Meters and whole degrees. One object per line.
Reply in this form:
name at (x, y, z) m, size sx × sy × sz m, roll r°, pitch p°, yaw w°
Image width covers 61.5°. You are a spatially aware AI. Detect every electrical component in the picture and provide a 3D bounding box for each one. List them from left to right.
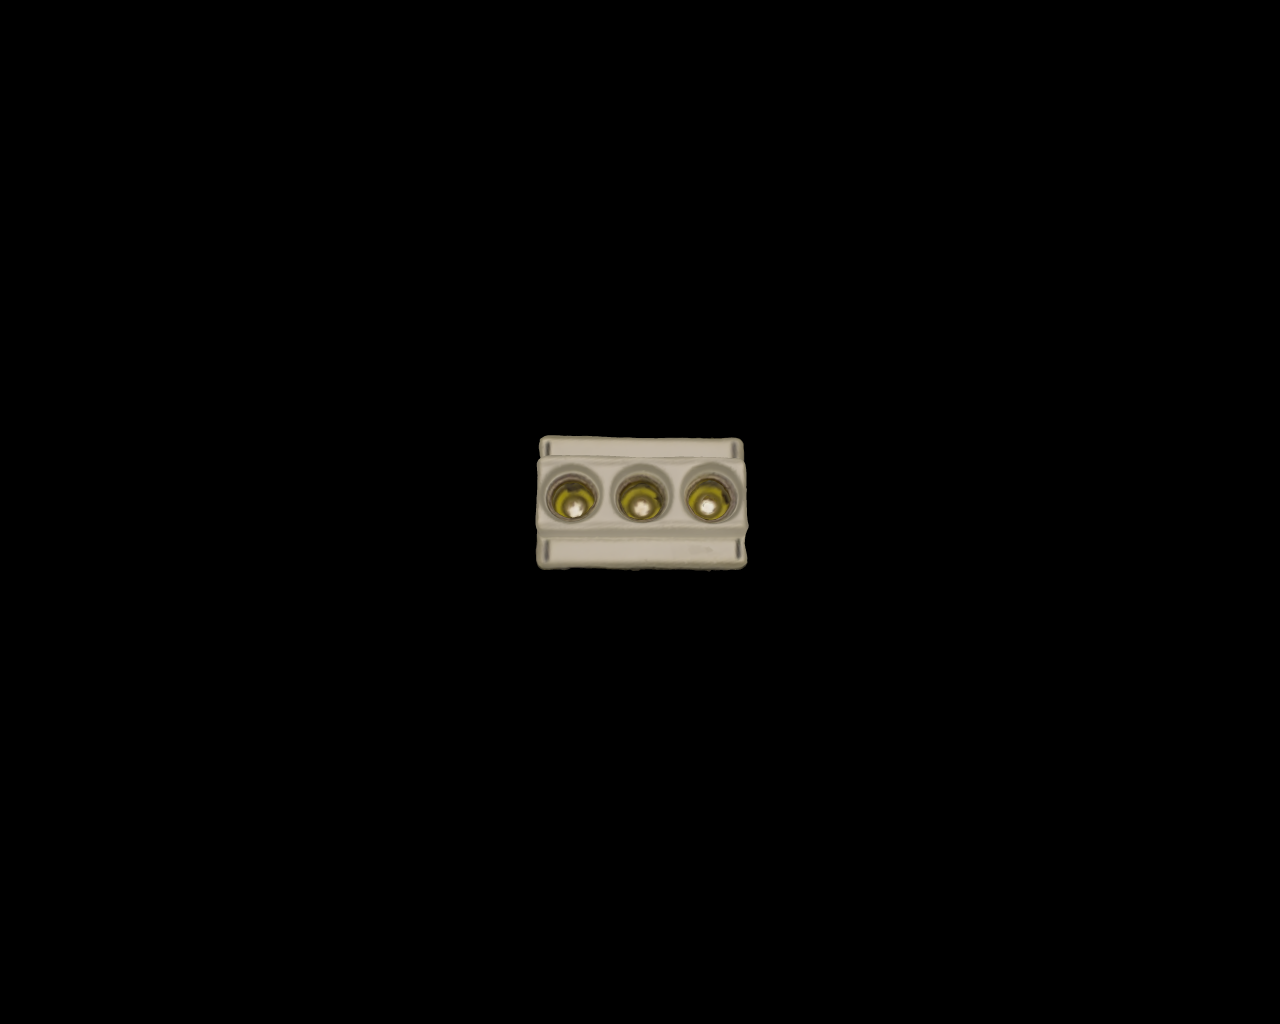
electrical component at (0.001, -0.003, 0.650) m, size 0.121 × 0.079 × 0.063 m, roll 0°, pitch -17°, yaw 0°
